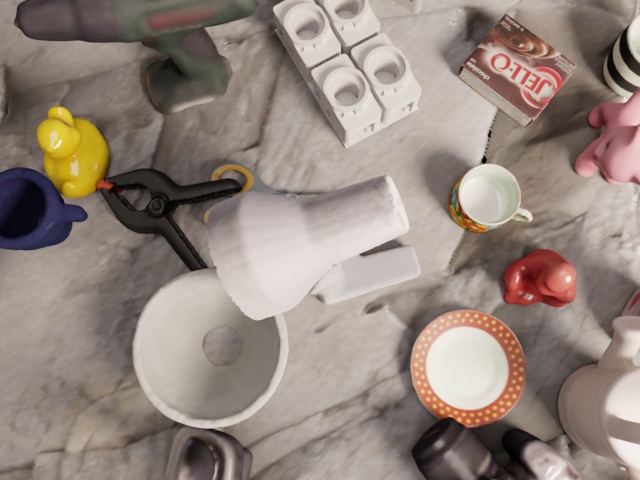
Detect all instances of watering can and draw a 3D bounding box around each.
[{"bbox_3d":[0.312,0.166,0.556,0.101,0.194,0.173,-28,79,-4],"label":"watering can"}]

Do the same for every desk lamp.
[{"bbox_3d":[0.005,0.002,0.584,0.203,0.213,0.118,-18,79,-2],"label":"desk lamp"}]

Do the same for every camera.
[{"bbox_3d":[0.174,0.244,0.591,0.143,0.101,0.136,-40,81,-6],"label":"camera"}]

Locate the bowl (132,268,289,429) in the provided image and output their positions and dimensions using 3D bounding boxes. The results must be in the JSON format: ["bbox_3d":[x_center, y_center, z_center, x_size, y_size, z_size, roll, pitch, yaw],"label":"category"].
[{"bbox_3d":[-0.114,0.118,0.634,0.167,0.075,0.167,0,79,1],"label":"bowl"}]

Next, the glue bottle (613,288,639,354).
[{"bbox_3d":[0.364,0.077,0.583,0.037,0.173,0.078,27,81,7],"label":"glue bottle"}]

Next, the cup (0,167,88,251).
[{"bbox_3d":[-0.313,-0.026,0.656,0.117,0.095,0.092,3,79,2],"label":"cup"}]

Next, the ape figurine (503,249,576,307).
[{"bbox_3d":[0.251,0.043,0.633,0.077,0.092,0.076,38,82,8],"label":"ape figurine"}]

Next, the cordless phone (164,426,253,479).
[{"bbox_3d":[-0.129,0.262,0.550,0.094,0.185,0.148,7,79,3],"label":"cordless phone"}]

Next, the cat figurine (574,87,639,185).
[{"bbox_3d":[0.348,-0.113,0.649,0.067,0.118,0.128,17,80,5],"label":"cat figurine"}]

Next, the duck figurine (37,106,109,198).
[{"bbox_3d":[-0.300,-0.106,0.676,0.077,0.086,0.104,-6,79,0],"label":"duck figurine"}]

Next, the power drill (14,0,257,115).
[{"bbox_3d":[-0.177,-0.222,0.634,0.229,0.208,0.075,-19,79,-3],"label":"power drill"}]
